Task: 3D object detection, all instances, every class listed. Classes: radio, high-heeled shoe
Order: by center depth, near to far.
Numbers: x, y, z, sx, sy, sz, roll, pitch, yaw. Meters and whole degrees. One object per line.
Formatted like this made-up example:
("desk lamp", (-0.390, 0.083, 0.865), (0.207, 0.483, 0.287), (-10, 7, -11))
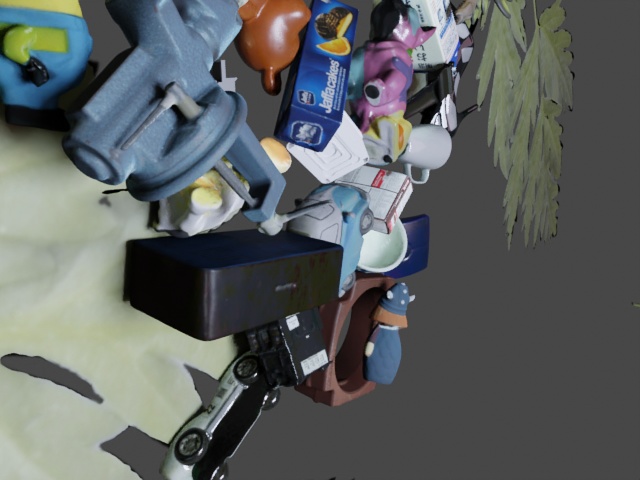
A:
("radio", (-0.086, 0.037, 0.596), (0.229, 0.131, 0.073), (-7, 107, -55))
("high-heeled shoe", (0.214, -0.306, 0.999), (0.145, 0.086, 0.248), (-28, 109, -13))

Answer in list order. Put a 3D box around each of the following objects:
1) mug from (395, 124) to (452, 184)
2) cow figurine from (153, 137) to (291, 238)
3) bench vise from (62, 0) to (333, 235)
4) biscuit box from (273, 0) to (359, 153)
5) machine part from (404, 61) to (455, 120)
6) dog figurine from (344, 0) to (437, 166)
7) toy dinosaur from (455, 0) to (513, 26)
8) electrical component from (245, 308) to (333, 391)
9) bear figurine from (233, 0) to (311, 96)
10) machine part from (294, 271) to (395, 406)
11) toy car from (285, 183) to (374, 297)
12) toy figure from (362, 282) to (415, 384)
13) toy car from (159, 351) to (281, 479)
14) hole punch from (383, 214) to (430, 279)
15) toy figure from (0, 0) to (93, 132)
("mug", (0.168, -0.156, 0.955), (0.107, 0.081, 0.109), (-3, 108, -43))
("cow figurine", (-0.102, -0.056, 0.589), (0.167, 0.068, 0.098), (-31, 169, -48))
("bench vise", (-0.095, -0.103, 0.462), (0.240, 0.129, 0.224), (51, 41, -38))
("biscuit box", (-0.001, -0.197, 0.628), (0.059, 0.063, 0.203), (128, -24, -55))
("machine part", (0.170, -0.237, 0.903), (0.139, 0.039, 0.084), (-34, 156, -6))
("dog figurine", (0.102, -0.242, 0.801), (0.219, 0.109, 0.191), (-56, 140, -32))
("toy dinosaur", (0.294, -0.515, 0.968), (0.198, 0.105, 0.471), (60, 42, -45))
("electrical component", (-0.044, 0.120, 0.713), (0.115, 0.058, 0.134), (0, 72, -66))
("bear figurine", (-0.058, -0.255, 0.545), (0.195, 0.132, 0.120), (48, 35, -44))
("machine part", (0.039, 0.147, 0.857), (0.201, 0.087, 0.201), (2, 101, -55))
("toy car", (-0.002, -0.002, 0.735), (0.103, 0.109, 0.161), (5, 101, -50))
("toy figure", (0.100, 0.139, 0.817), (0.064, 0.058, 0.154), (27, 74, -61))
("toy car", (-0.118, 0.227, 0.685), (0.202, 0.056, 0.073), (-52, 133, -33))
("hole punch", (0.131, 0.009, 0.945), (0.116, 0.092, 0.142), (-29, 127, -43))
("toy figure", (-0.214, -0.172, 0.387), (0.089, 0.082, 0.180), (-15, 115, -55))
